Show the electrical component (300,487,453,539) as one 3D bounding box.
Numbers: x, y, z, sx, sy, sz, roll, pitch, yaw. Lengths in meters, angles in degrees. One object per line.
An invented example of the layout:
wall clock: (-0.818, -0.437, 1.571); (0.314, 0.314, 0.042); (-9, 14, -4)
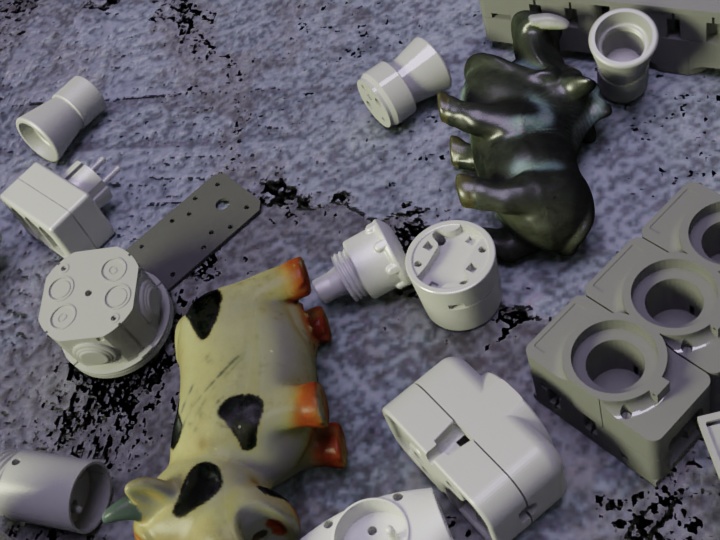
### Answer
electrical component: (0.016, 0.163, 0.565); (0.077, 0.044, 0.079); (-22, 49, 1)

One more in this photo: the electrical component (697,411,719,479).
electrical component: (0.223, 0.121, 0.520); (0.079, 0.063, 0.121); (-15, 52, 6)

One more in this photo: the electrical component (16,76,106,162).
electrical component: (-0.235, -0.124, 0.859); (0.044, 0.044, 0.065); (23, 60, 30)

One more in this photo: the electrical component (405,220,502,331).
electrical component: (0.060, 0.005, 0.667); (0.055, 0.047, 0.055); (-8, 53, 11)

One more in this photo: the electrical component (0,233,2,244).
electrical component: (-0.305, -0.018, 0.778); (0.080, 0.080, 0.051); (3, 50, 19)

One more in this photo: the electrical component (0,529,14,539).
electrical component: (-0.237, 0.186, 0.588); (0.056, 0.108, 0.108); (18, 62, 24)

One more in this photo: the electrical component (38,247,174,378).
electrical component: (-0.169, 0.027, 0.716); (0.080, 0.051, 0.080); (-8, 58, 13)

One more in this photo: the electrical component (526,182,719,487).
electrical component: (0.176, 0.030, 0.603); (0.150, 0.061, 0.089); (-43, 54, -15)

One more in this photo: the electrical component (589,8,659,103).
electrical component: (0.177, -0.141, 0.725); (0.044, 0.065, 0.044); (-4, 72, 12)

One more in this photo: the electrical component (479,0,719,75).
electrical component: (0.191, -0.206, 0.772); (0.186, 0.060, 0.105); (13, 60, 25)

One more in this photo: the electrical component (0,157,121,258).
electrical component: (-0.210, -0.054, 0.794); (0.066, 0.047, 0.076); (29, 68, 32)

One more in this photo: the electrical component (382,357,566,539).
electrical component: (0.066, 0.096, 0.593); (0.059, 0.053, 0.095); (-38, 53, -11)

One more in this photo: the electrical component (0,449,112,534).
electrical component: (-0.198, 0.132, 0.656); (0.081, 0.043, 0.043); (5, 57, 21)

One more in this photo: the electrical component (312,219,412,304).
electrical component: (0.000, 0.000, 0.692); (0.062, 0.048, 0.048); (-29, 51, 4)

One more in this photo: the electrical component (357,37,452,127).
electrical component: (0.032, -0.136, 0.781); (0.055, 0.045, 0.045); (-36, 52, -9)
